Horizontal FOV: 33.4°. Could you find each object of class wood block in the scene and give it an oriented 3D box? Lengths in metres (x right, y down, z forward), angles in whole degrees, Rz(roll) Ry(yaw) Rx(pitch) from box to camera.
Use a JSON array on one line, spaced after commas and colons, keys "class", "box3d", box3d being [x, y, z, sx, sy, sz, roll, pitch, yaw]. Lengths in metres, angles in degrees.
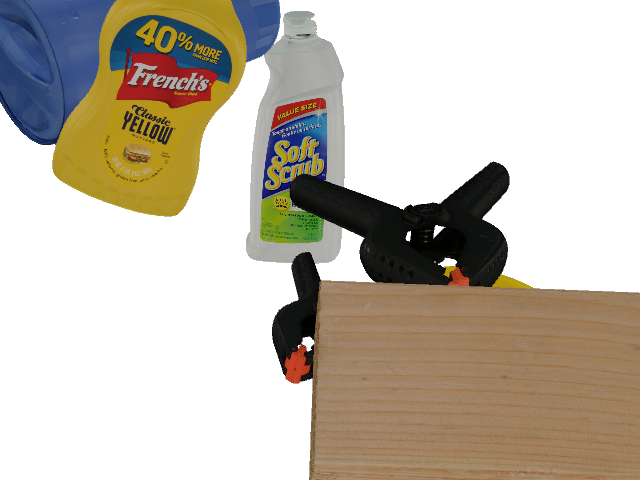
[{"class": "wood block", "box3d": [0.099, 0.079, 0.524, 0.206, 0.091, 0.090, 2, -23, -1]}]

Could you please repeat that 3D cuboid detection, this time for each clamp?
[{"class": "clamp", "box3d": [0.059, -0.006, 0.718, 0.164, 0.036, 0.210, -2, 25, 1]}, {"class": "clamp", "box3d": [0.000, 0.062, 0.915, 0.120, 0.039, 0.171, 19, 27, 22]}]

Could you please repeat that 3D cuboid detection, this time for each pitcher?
[{"class": "pitcher", "box3d": [-0.151, -0.169, 0.913, 0.242, 0.149, 0.145, -26, 43, -35]}]

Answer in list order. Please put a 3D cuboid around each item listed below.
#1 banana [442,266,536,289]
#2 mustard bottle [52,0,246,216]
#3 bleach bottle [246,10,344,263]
[{"class": "banana", "box3d": [0.176, 0.062, 1.084, 0.198, 0.069, 0.037, 14, -38, 26]}, {"class": "mustard bottle", "box3d": [-0.103, -0.113, 0.708, 0.096, 0.192, 0.058, 20, 23, -18]}, {"class": "bleach bottle", "box3d": [-0.027, -0.101, 1.060, 0.102, 0.251, 0.068, 3, 27, 7]}]
